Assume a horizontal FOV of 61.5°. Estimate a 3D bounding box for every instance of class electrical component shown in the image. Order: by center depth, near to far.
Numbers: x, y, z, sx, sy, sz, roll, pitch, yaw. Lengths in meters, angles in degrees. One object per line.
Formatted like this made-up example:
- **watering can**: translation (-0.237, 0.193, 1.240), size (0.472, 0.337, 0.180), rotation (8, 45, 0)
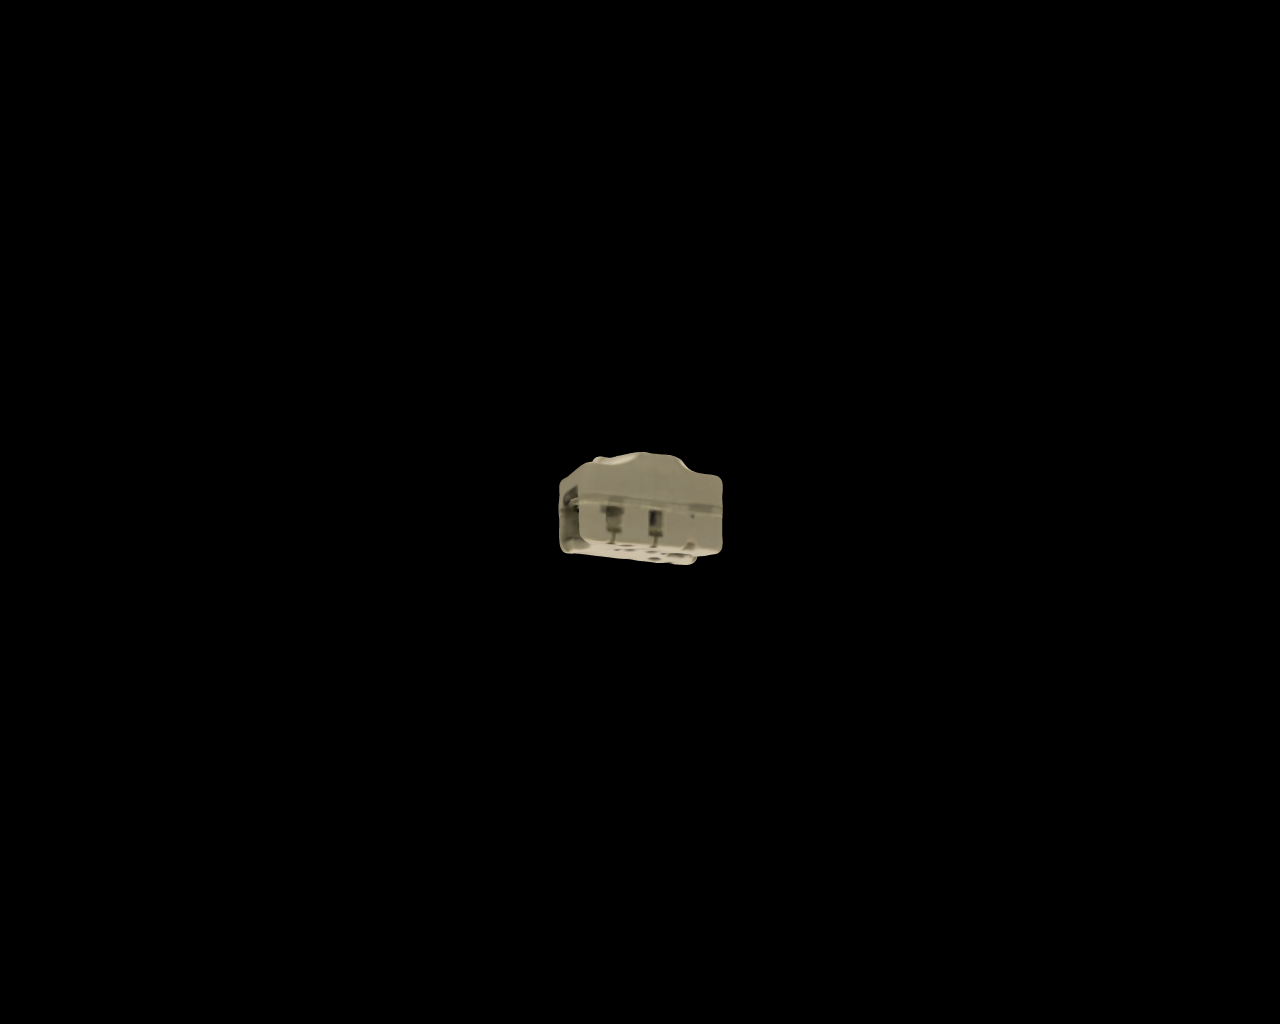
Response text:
- **electrical component**: translation (0.001, -0.003, 0.650), size (0.089, 0.056, 0.050), rotation (6, -15, -22)
